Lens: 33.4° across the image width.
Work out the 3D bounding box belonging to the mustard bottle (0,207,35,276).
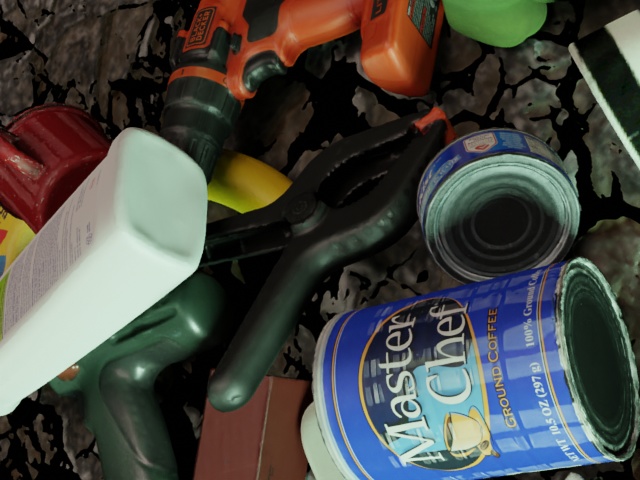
[{"bbox_3d":[-0.249,0.006,0.839,0.096,0.058,0.192,38,101,38],"label":"mustard bottle"}]

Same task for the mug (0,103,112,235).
[{"bbox_3d":[-0.179,-0.043,0.733,0.093,0.117,0.082,-53,44,0],"label":"mug"}]

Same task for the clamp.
[{"bbox_3d":[-0.004,0.001,0.625,0.210,0.036,0.165,-33,38,6],"label":"clamp"}]

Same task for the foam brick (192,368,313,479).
[{"bbox_3d":[-0.040,0.121,0.663,0.051,0.052,0.078,3,79,36],"label":"foam brick"}]

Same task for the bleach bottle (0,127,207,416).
[{"bbox_3d":[-0.175,0.039,0.684,0.251,0.068,0.102,-37,37,32],"label":"bleach bottle"}]

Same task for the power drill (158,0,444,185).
[{"bbox_3d":[-0.018,-0.117,0.688,0.188,0.057,0.184,-6,59,31],"label":"power drill"}]

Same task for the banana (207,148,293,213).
[{"bbox_3d":[-0.073,-0.032,0.741,0.198,0.037,0.069,4,106,39],"label":"banana"}]

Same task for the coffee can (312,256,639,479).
[{"bbox_3d":[0.081,0.073,0.559,0.141,0.102,0.103,-16,69,31],"label":"coffee can"}]

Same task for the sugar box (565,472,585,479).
[{"bbox_3d":[0.149,0.194,0.480,0.093,0.048,0.176,-50,41,-1],"label":"sugar box"}]

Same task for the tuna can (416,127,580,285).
[{"bbox_3d":[0.097,-0.016,0.581,0.086,0.086,0.033,-41,22,20],"label":"tuna can"}]
